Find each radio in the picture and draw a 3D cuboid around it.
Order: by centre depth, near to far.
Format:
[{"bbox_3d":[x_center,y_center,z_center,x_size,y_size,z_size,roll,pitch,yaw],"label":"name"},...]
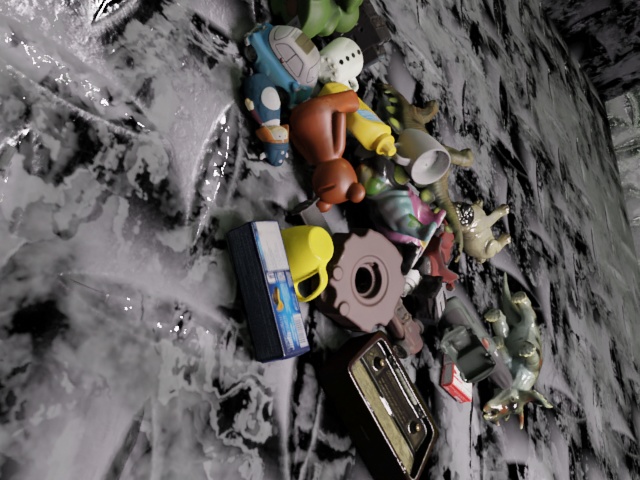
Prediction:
[{"bbox_3d":[0.102,0.274,0.891,0.131,0.073,0.229,-37,102,-49],"label":"radio"}]

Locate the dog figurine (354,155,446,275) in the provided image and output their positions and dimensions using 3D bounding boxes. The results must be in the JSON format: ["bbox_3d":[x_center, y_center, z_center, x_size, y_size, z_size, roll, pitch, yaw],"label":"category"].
[{"bbox_3d":[0.123,-0.056,1.047,0.219,0.191,0.108,35,38,13],"label":"dog figurine"}]

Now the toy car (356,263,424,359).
[{"bbox_3d":[0.137,0.127,1.015,0.089,0.053,0.202,-39,104,-46],"label":"toy car"}]

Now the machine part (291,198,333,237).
[{"bbox_3d":[-0.002,-0.003,0.927,0.084,0.039,0.138,-27,96,-45],"label":"machine part"}]

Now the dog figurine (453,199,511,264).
[{"bbox_3d":[0.350,-0.015,1.281,0.190,0.121,0.172,-11,97,-38],"label":"dog figurine"}]

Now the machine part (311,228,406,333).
[{"bbox_3d":[0.070,0.067,0.908,0.179,0.056,0.179,2,87,-38],"label":"machine part"}]

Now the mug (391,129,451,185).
[{"bbox_3d":[0.183,-0.169,1.048,0.109,0.080,0.107,-4,41,-18],"label":"mug"}]

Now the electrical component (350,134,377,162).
[{"bbox_3d":[0.098,-0.186,1.104,0.094,0.021,0.063,26,74,12],"label":"electrical component"}]

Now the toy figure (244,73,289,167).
[{"bbox_3d":[-0.088,-0.200,0.906,0.064,0.058,0.154,-17,88,-12],"label":"toy figure"}]

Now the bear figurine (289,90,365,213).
[{"bbox_3d":[0.024,-0.157,0.963,0.132,0.120,0.195,-30,98,-54],"label":"bear figurine"}]

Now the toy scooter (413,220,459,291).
[{"bbox_3d":[0.260,0.036,1.175,0.135,0.075,0.184,41,50,-29],"label":"toy scooter"}]

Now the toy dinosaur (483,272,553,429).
[{"bbox_3d":[0.483,0.263,1.300,0.192,0.131,0.405,64,34,-25],"label":"toy dinosaur"}]

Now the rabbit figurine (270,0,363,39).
[{"bbox_3d":[0.013,-0.457,1.047,0.170,0.159,0.121,-16,76,-42],"label":"rabbit figurine"}]

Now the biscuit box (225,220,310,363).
[{"bbox_3d":[-0.077,0.075,0.789,0.059,0.063,0.202,-5,78,-50],"label":"biscuit box"}]

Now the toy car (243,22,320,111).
[{"bbox_3d":[-0.054,-0.324,0.961,0.161,0.103,0.109,52,41,-22],"label":"toy car"}]

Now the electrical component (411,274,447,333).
[{"bbox_3d":[0.220,0.136,1.072,0.075,0.048,0.119,-43,129,-48],"label":"electrical component"}]

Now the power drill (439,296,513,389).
[{"bbox_3d":[0.318,0.224,1.090,0.232,0.086,0.207,56,22,11],"label":"power drill"}]

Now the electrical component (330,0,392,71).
[{"bbox_3d":[0.084,-0.439,1.157,0.058,0.115,0.134,-38,101,-47],"label":"electrical component"}]

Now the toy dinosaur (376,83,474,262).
[{"bbox_3d":[0.226,-0.170,1.174,0.198,0.105,0.471,-14,66,-32],"label":"toy dinosaur"}]
